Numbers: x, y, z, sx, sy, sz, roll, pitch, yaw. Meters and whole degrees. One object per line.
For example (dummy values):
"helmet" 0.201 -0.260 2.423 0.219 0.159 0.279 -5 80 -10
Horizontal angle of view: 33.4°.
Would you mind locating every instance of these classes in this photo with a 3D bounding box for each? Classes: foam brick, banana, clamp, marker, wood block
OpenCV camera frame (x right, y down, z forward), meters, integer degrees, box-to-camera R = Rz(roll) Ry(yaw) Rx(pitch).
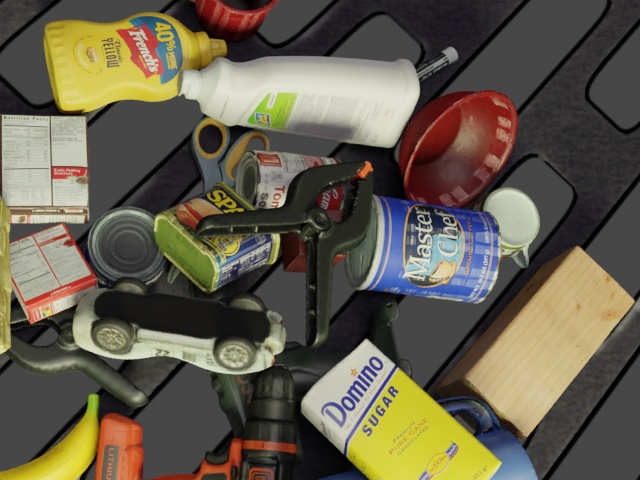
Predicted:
"foam brick" -0.007 0.001 1.130 0.053 0.078 0.051 2 74 -16
"banana" -0.286 0.219 1.009 0.197 0.037 0.070 -25 63 -22
"clamp" -0.240 0.107 1.049 0.171 0.039 0.120 -1 57 -11
"marker" 0.113 -0.193 1.255 0.121 0.020 0.020 -33 85 -22
"clamp" -0.017 -0.017 1.057 0.164 0.036 0.209 40 55 -9
"wood block" 0.232 0.114 1.156 0.090 0.091 0.205 44 68 1

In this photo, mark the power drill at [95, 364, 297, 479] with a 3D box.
"power drill" -0.114 0.206 1.006 0.188 0.057 0.184 1 74 13

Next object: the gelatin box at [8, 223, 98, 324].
"gelatin box" -0.270 0.031 1.055 0.073 0.030 0.089 -23 54 -21

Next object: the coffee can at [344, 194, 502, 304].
"coffee can" 0.109 0.010 1.143 0.140 0.103 0.103 8 72 -17

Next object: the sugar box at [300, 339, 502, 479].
"sugar box" 0.074 0.184 1.005 0.176 0.048 0.093 42 67 18

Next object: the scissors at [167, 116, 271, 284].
"scissors" -0.131 -0.055 1.144 0.096 0.016 0.201 41 67 -2

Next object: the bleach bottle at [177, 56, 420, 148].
"bleach bottle" -0.026 -0.160 1.153 0.250 0.103 0.068 5 46 -19

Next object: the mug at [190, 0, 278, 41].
"mug" -0.105 -0.275 1.184 0.117 0.082 0.093 7 72 -14

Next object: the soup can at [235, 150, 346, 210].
"soup can" -0.032 -0.058 1.138 0.102 0.069 0.068 3 73 -24

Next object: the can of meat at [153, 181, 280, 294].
"can of meat" -0.106 -0.002 1.074 0.083 0.057 0.102 -29 57 -37

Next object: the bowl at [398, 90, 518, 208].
"bowl" 0.142 -0.106 1.185 0.162 0.162 0.055 -28 50 -22

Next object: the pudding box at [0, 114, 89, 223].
"pudding box" -0.282 -0.073 1.091 0.090 0.039 0.113 -1 64 -15

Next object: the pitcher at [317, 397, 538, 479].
"pitcher" 0.086 0.262 1.052 0.242 0.145 0.149 -9 41 -15

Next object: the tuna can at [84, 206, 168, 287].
"tuna can" -0.198 0.009 1.097 0.086 0.034 0.086 5 72 -15

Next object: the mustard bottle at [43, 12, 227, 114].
"mustard bottle" -0.194 -0.195 1.148 0.191 0.058 0.096 -10 78 -19
